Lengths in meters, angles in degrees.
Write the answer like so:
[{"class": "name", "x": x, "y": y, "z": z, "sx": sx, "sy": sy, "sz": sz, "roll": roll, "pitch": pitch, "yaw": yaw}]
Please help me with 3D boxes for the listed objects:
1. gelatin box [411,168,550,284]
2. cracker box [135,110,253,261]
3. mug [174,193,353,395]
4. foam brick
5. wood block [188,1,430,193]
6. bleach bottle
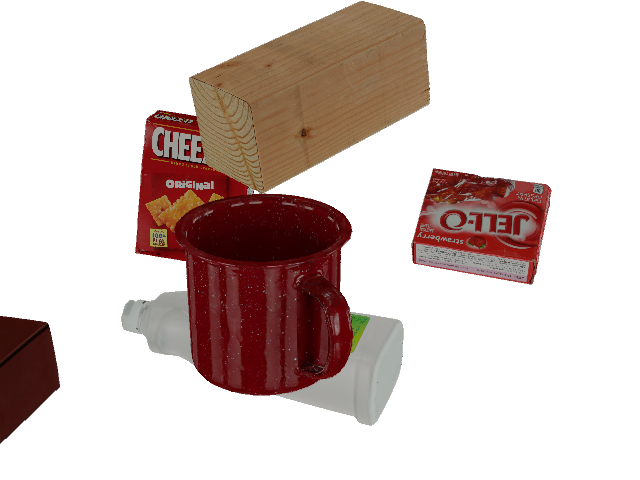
[{"class": "gelatin box", "x": 0.117, "y": -0.012, "z": 0.771, "sx": 0.089, "sy": 0.073, "sz": 0.030, "roll": 9, "pitch": -37, "yaw": 13}, {"class": "cracker box", "x": -0.185, "y": -0.074, "z": 1.603, "sx": 0.164, "sy": 0.214, "sz": 0.072, "roll": 10, "pitch": 19, "yaw": 6}, {"class": "mug", "x": -0.023, "y": 0.033, "z": 0.565, "sx": 0.093, "sy": 0.081, "sz": 0.117, "roll": -19, "pitch": 31, "yaw": -36}, {"class": "foam brick", "x": -0.219, "y": 0.092, "z": 0.707, "sx": 0.053, "sy": 0.051, "sz": 0.078, "roll": 7, "pitch": 29, "yaw": 23}, {"class": "wood block", "x": -0.005, "y": -0.136, "z": 0.974, "sx": 0.205, "sy": 0.091, "sz": 0.090, "roll": -30, "pitch": 40, "yaw": -30}, {"class": "bleach bottle", "x": -0.060, "y": 0.091, "z": 0.934, "sx": 0.251, "sy": 0.068, "sz": 0.102, "roll": 9, "pitch": 27, "yaw": 17}]
